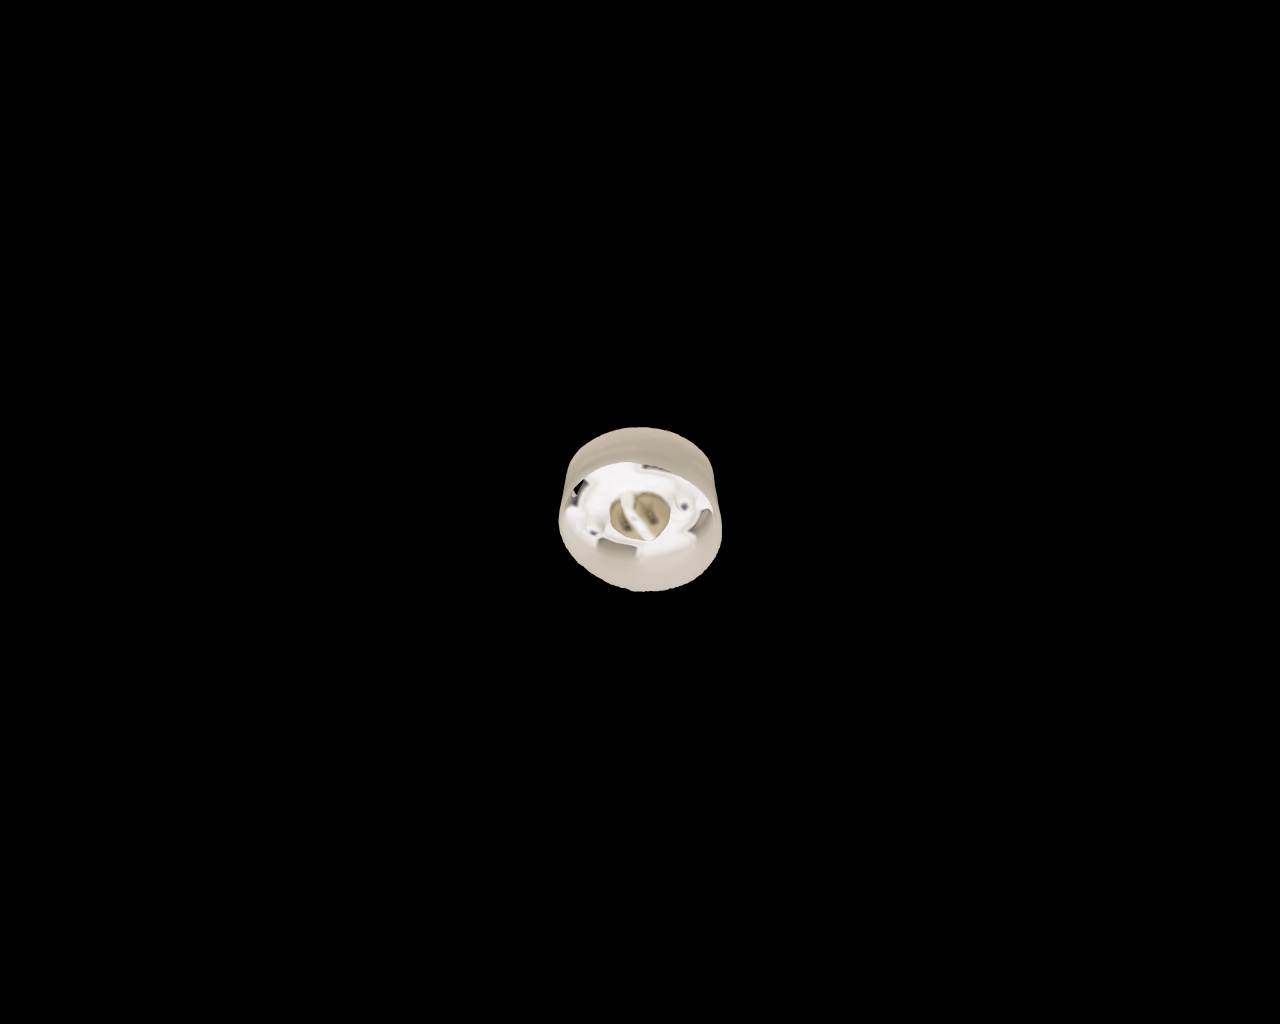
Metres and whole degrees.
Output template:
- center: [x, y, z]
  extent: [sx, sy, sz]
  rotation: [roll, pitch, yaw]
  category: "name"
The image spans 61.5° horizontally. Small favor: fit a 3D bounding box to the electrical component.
- center: [0.001, -0.003, 0.650]
  extent: [0.099, 0.064, 0.099]
  rotation: [0, -39, 0]
  category: "electrical component"
